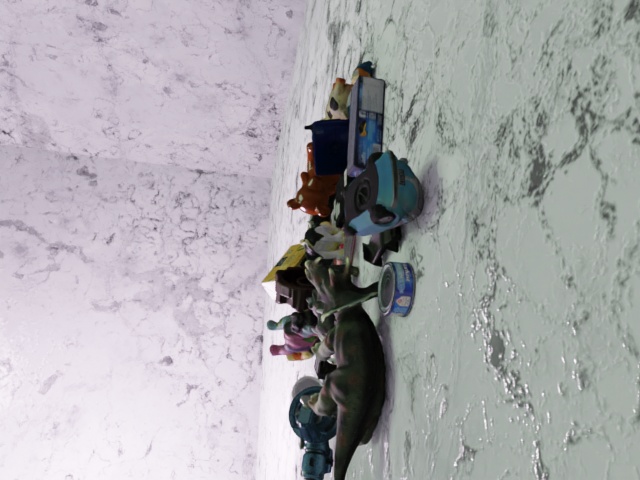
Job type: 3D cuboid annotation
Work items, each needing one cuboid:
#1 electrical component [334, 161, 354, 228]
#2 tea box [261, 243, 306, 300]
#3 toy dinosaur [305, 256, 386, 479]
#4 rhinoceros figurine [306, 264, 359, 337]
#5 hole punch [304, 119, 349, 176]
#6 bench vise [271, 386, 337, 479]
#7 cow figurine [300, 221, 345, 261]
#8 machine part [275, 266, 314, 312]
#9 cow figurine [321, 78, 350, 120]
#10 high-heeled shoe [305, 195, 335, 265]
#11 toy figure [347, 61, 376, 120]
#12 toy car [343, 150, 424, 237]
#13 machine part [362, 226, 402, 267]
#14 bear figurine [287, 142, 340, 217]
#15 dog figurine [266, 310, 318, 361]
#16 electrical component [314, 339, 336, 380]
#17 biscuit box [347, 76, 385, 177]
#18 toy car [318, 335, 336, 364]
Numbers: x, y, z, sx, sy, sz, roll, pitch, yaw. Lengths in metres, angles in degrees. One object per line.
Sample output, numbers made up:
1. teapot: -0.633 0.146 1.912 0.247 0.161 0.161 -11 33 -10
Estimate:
1. electrical component: 0.069 -0.090 1.162 0.134 0.058 0.115 114 162 -61
2. tea box: -0.069 0.080 1.443 0.098 0.068 0.170 -14 28 38
3. toy dinosaur: 0.057 0.215 0.901 0.192 0.131 0.405 110 157 -56
4. rhinoceros figurine: 0.029 0.119 1.107 0.190 0.112 0.073 -83 8 -53
5. hole punch: 0.037 -0.210 1.227 0.092 0.142 0.115 -92 -1 -47
6. bench vise: -0.017 0.392 1.109 0.240 0.129 0.223 79 -152 -54
7. cow figurine: -0.003 -0.002 1.218 0.167 0.098 0.068 -128 38 -73
8. machine part: -0.024 0.112 1.253 0.179 0.179 0.056 -115 29 -72
9. cow figurine: 0.052 -0.324 1.336 0.195 0.085 0.127 -131 55 -80
10. high-heeled shoe: 0.002 -0.023 1.453 0.145 0.086 0.248 -112 32 -80
11. toy figure: 0.093 -0.330 1.187 0.064 0.057 0.154 -9 69 40
12. toy car: 0.102 -0.057 0.812 0.161 0.103 0.109 135 139 -59
13. machine part: 0.109 -0.001 0.933 0.138 0.039 0.084 116 152 -59
14. bear figurine: -0.005 -0.147 1.322 0.196 0.120 0.131 -58 -21 -59
15. dog figurine: -0.029 0.239 1.415 0.219 0.191 0.108 -28 52 38
16. electrical component: 0.015 0.298 1.259 0.075 0.048 0.119 -120 39 -75
17. biscuit box: 0.093 -0.228 1.097 0.063 0.059 0.202 138 138 -73
18. toy car: 0.028 0.210 1.205 0.202 0.056 0.073 -122 39 -73
